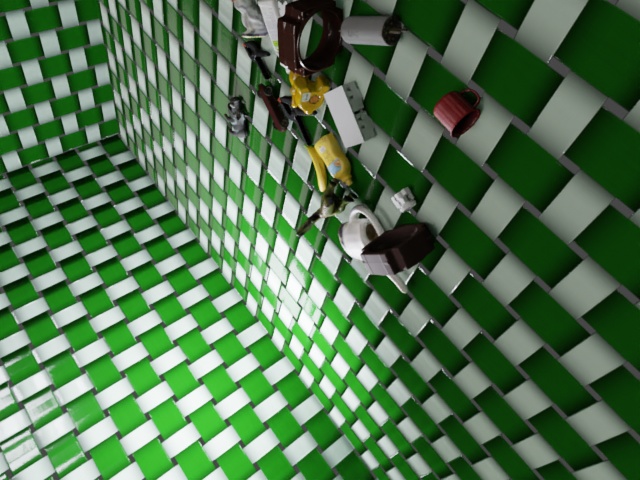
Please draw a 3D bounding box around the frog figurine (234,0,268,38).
[{"bbox_3d":[-0.233,-0.786,1.783,0.140,0.123,0.156,-79,-10,-66],"label":"frog figurine"}]

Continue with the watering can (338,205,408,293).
[{"bbox_3d":[0.183,0.037,1.843,0.223,0.105,0.346,-11,106,61],"label":"watering can"}]

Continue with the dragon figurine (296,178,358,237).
[{"bbox_3d":[0.006,-0.092,1.824,0.122,0.415,0.240,42,110,3],"label":"dragon figurine"}]
